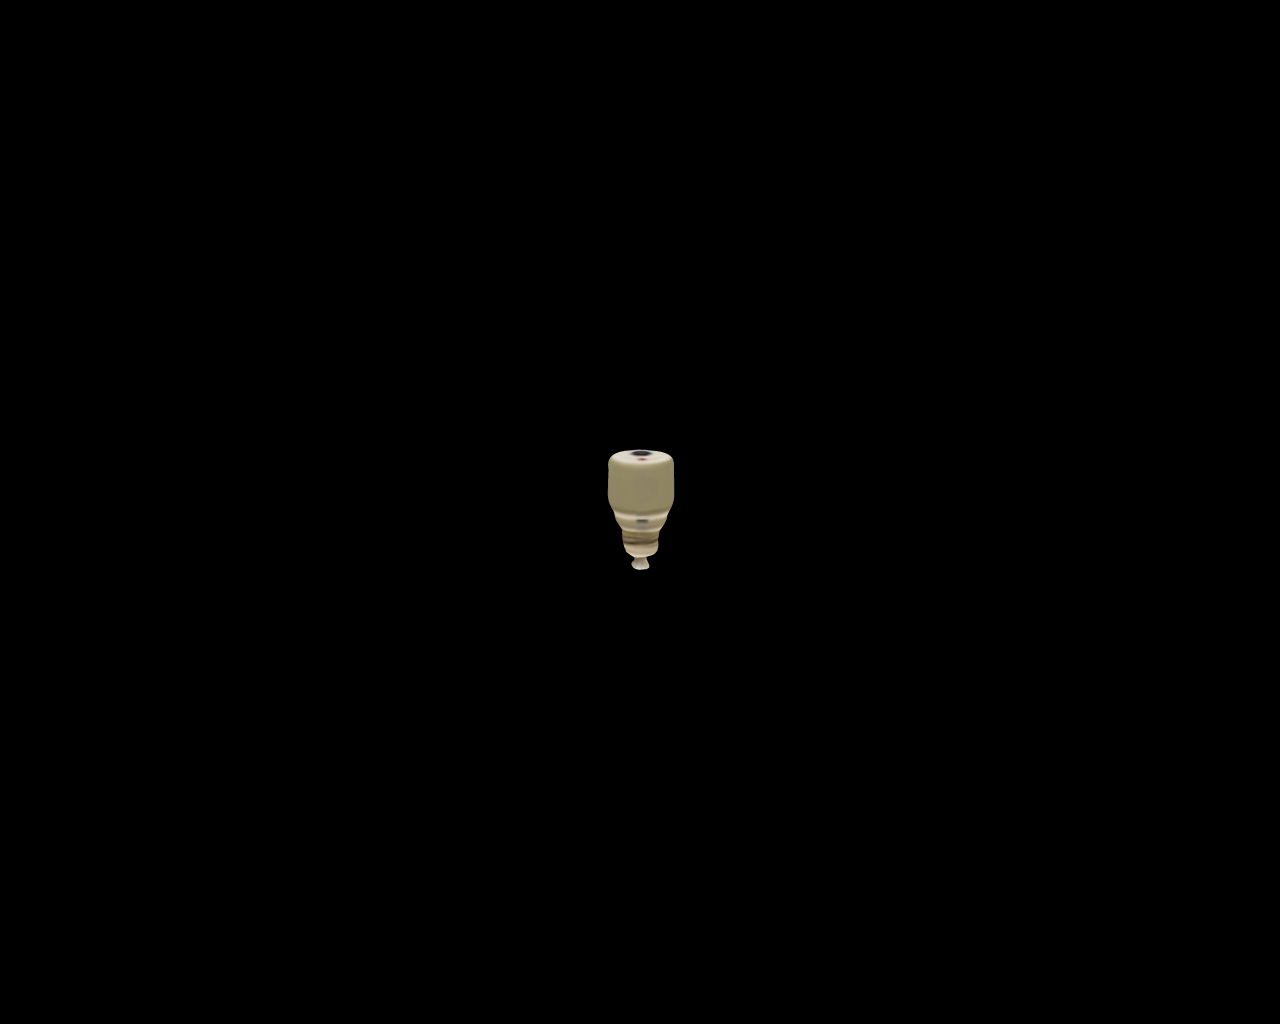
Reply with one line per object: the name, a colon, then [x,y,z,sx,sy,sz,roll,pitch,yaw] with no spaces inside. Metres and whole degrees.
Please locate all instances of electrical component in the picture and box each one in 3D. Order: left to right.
electrical component: [0.001,-0.003,0.650,0.040,0.078,0.040,0,17,0]
